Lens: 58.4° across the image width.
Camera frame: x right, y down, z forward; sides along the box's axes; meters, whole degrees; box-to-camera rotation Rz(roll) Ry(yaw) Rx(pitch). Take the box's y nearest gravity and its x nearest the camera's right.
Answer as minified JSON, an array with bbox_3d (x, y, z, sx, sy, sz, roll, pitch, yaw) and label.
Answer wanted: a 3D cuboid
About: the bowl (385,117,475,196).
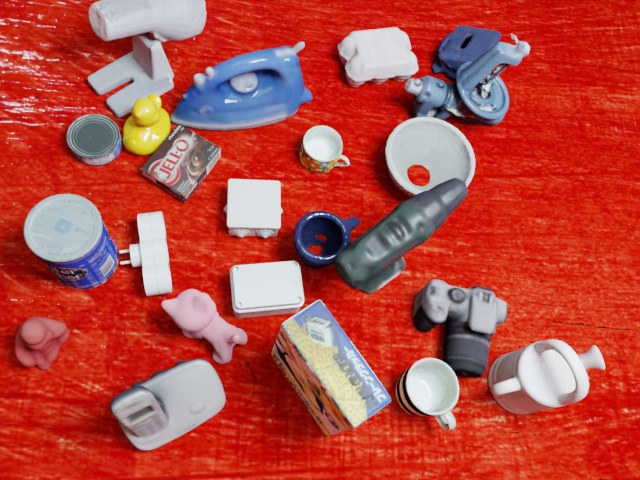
[{"bbox_3d":[0.192,-0.136,1.046,0.167,0.074,0.167,3,68,-8],"label":"bowl"}]

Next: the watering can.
[{"bbox_3d":[0.349,0.202,0.876,0.173,0.194,0.101,-35,78,-20],"label":"watering can"}]

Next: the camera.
[{"bbox_3d":[0.229,0.145,0.928,0.143,0.100,0.137,14,67,-4],"label":"camera"}]

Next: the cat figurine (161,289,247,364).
[{"bbox_3d":[-0.171,0.122,0.861,0.127,0.117,0.067,35,68,5],"label":"cat figurine"}]

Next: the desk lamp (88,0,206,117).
[{"bbox_3d":[-0.297,-0.341,0.968,0.203,0.213,0.118,-39,79,-21],"label":"desk lamp"}]

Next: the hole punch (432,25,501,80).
[{"bbox_3d":[0.292,-0.379,1.149,0.101,0.091,0.109,32,67,4],"label":"hole punch"}]

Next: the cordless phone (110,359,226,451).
[{"bbox_3d":[-0.207,0.216,0.781,0.148,0.185,0.094,-29,76,-18],"label":"cordless phone"}]

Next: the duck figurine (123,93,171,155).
[{"bbox_3d":[-0.301,-0.204,0.983,0.077,0.086,0.105,24,67,0],"label":"duck figurine"}]

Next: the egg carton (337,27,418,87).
[{"bbox_3d":[0.113,-0.358,1.122,0.150,0.069,0.107,-12,71,-14],"label":"egg carton"}]

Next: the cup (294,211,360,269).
[{"bbox_3d":[0.009,0.003,0.950,0.118,0.095,0.091,-27,75,-18],"label":"cup"}]

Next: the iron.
[{"bbox_3d":[-0.141,-0.277,1.008,0.259,0.141,0.118,-19,73,-16],"label":"iron"}]

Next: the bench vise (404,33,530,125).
[{"bbox_3d":[0.269,-0.275,1.034,0.208,0.219,0.121,-15,72,-14],"label":"bench vise"}]

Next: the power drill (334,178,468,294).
[{"bbox_3d":[0.115,0.005,0.905,0.230,0.208,0.075,-35,78,-20],"label":"power drill"}]

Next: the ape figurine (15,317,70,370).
[{"bbox_3d":[-0.407,0.141,0.827,0.078,0.092,0.076,-25,75,-17],"label":"ape figurine"}]
